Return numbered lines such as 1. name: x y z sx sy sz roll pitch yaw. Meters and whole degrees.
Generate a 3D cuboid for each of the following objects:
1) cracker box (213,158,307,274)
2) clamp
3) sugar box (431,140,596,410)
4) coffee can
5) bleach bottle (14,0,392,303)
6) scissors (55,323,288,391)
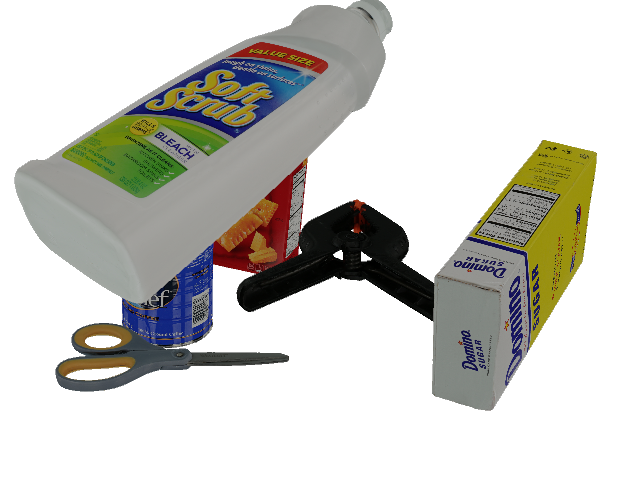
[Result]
1. cracker box: -0.107 -0.068 1.409 0.164 0.214 0.072 13 26 14
2. clamp: 0.035 0.016 0.890 0.164 0.036 0.209 7 23 10
3. sugar box: 0.125 0.018 0.671 0.048 0.093 0.176 14 38 23
4. coffee can: -0.168 0.032 1.170 0.103 0.140 0.103 3 27 -2
5. bleach bottle: -0.051 -0.073 0.634 0.103 0.068 0.250 29 57 29
6. scissors: -0.138 0.097 0.963 0.201 0.016 0.096 -8 33 -17
